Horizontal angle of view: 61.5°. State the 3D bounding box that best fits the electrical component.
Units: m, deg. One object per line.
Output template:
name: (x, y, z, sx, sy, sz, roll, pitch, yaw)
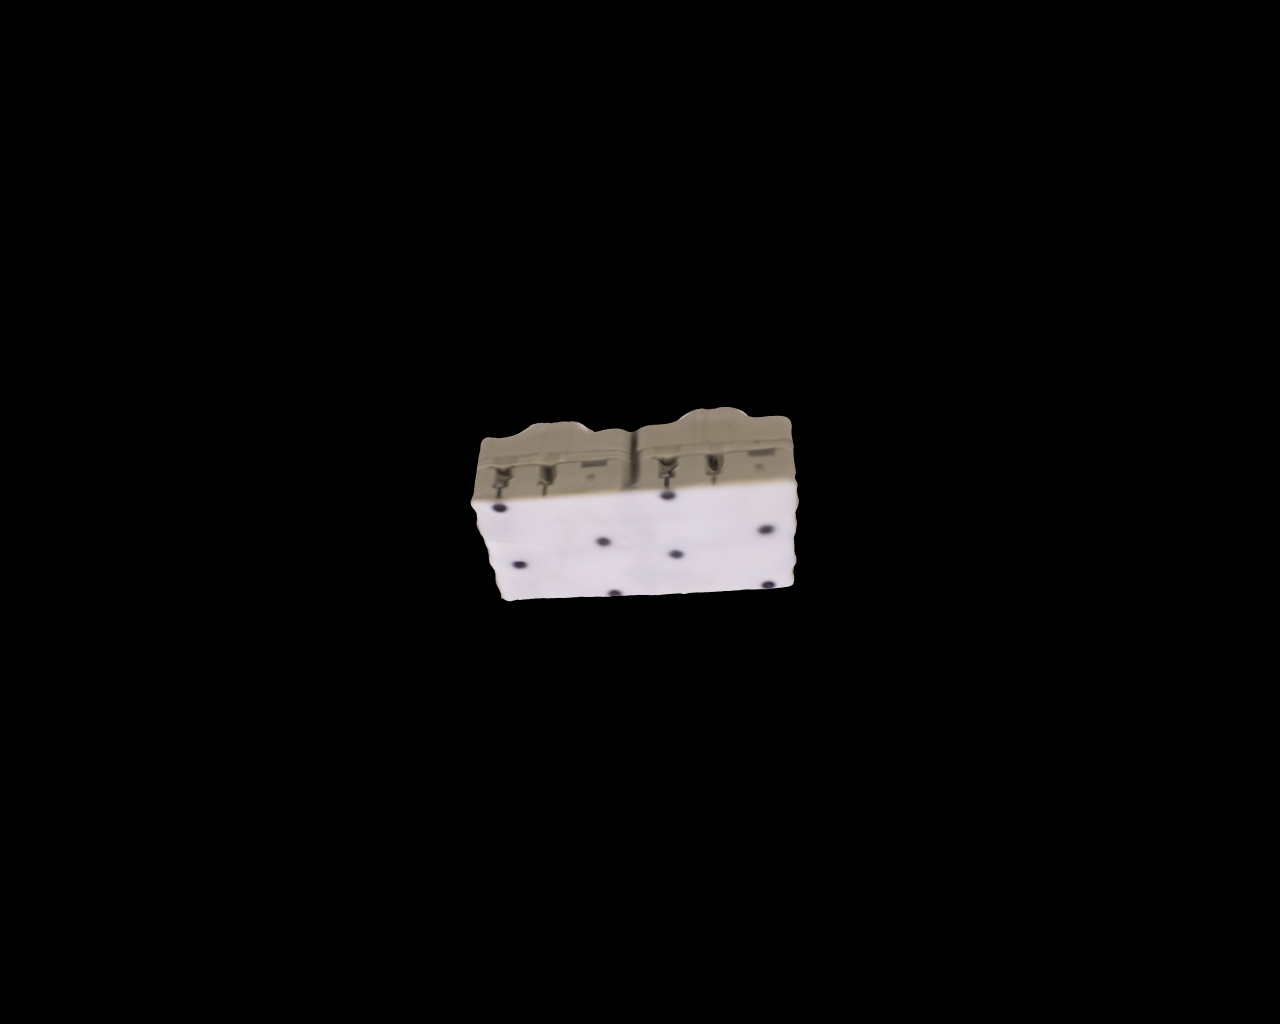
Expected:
electrical component: (0.001, -0.003, 0.650, 0.186, 0.060, 0.105, -4, -39, 4)
